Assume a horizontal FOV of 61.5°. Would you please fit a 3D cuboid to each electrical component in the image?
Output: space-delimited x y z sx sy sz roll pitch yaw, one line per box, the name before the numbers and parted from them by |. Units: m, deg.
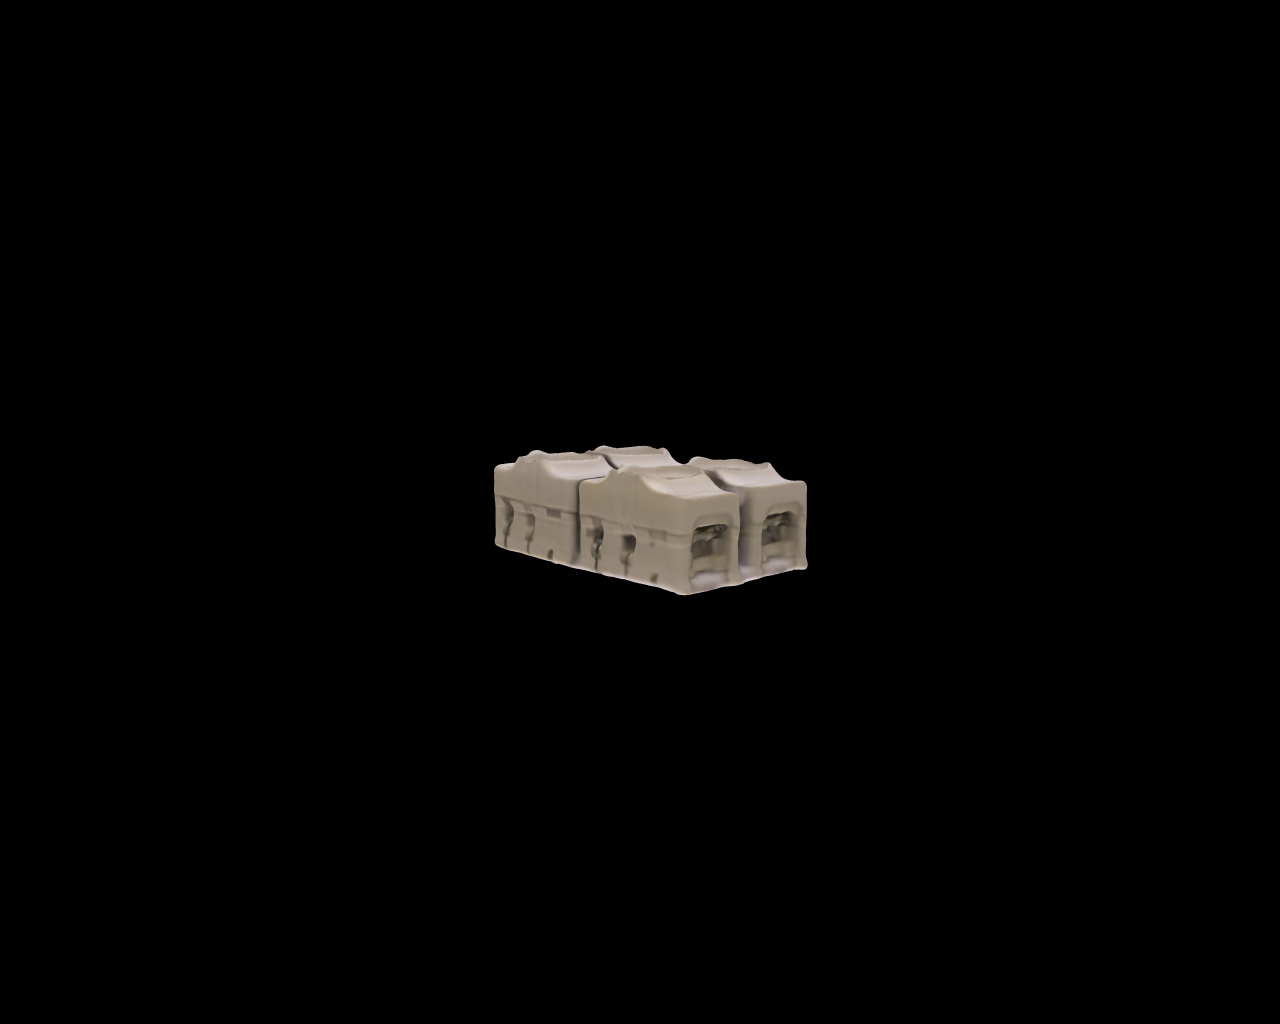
electrical component | 0.001 -0.003 0.650 0.105 0.060 0.186 -7 12 -39
